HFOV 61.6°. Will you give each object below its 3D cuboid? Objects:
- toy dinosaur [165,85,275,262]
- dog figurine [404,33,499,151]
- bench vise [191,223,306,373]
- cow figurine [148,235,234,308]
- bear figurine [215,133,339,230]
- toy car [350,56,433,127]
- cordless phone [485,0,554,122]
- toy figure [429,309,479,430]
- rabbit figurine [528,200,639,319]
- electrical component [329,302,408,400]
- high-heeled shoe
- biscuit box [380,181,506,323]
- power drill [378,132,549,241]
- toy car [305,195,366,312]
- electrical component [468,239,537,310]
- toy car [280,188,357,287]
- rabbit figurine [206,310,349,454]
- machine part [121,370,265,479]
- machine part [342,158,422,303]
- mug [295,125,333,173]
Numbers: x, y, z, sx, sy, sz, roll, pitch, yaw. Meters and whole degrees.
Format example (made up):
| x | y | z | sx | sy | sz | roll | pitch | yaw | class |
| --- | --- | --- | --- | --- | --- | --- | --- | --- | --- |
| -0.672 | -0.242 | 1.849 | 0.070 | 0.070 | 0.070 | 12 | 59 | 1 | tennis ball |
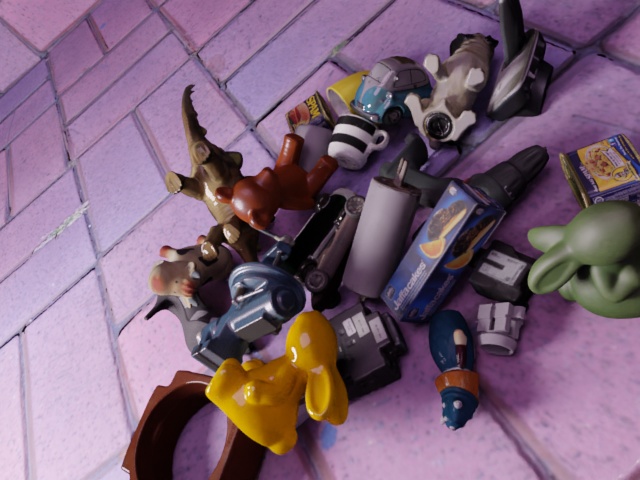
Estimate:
| x | y | z | sx | sy | sz | roll | pitch | yaw | class |
| --- | --- | --- | --- | --- | --- | --- | --- | --- | --- |
| -0.190 | -0.107 | 1.002 | 0.105 | 0.198 | 0.471 | -25 | 80 | 18 | toy dinosaur |
| 0.242 | -0.261 | 0.937 | 0.121 | 0.172 | 0.190 | 33 | 39 | 11 | dog figurine |
| -0.098 | 0.089 | 0.832 | 0.223 | 0.129 | 0.241 | -46 | 17 | 44 | bench vise |
| -0.228 | 0.056 | 0.961 | 0.127 | 0.195 | 0.085 | 18 | 108 | 24 | cow figurine |
| -0.074 | -0.099 | 0.910 | 0.120 | 0.196 | 0.132 | 37 | 114 | 17 | bear figurine |
| 0.139 | -0.272 | 0.959 | 0.162 | 0.102 | 0.109 | -16 | 40 | -19 | toy car |
| 0.299 | -0.291 | 0.837 | 0.089 | 0.184 | 0.146 | 10 | 65 | 33 | cordless phone |
| 0.173 | 0.164 | 0.685 | 0.058 | 0.064 | 0.154 | -10 | 53 | 13 | toy figure |
| 0.323 | 0.009 | 0.618 | 0.159 | 0.170 | 0.121 | -6 | 56 | 30 | rabbit figurine |
| 0.055 | 0.160 | 0.772 | 0.134 | 0.058 | 0.115 | -30 | 49 | 13 | electrical component |
| -0.202 | 0.132 | 0.980 | 0.249 | 0.086 | 0.145 | 16 | 33 | 19 | high-heeled shoe |
| 0.162 | 0.022 | 0.734 | 0.202 | 0.059 | 0.063 | -62 | 38 | 24 | biscuit box |
| 0.206 | -0.091 | 0.841 | 0.232 | 0.086 | 0.208 | -48 | 53 | 0 | power drill |
| 0.031 | 0.021 | 0.859 | 0.053 | 0.089 | 0.202 | 23 | 74 | 22 | toy car |
| 0.239 | 0.042 | 0.736 | 0.119 | 0.047 | 0.075 | 22 | 74 | 43 | electrical component |
| -0.002 | -0.003 | 0.927 | 0.074 | 0.056 | 0.201 | 31 | 81 | 39 | toy car |
| -0.037 | 0.175 | 0.693 | 0.163 | 0.121 | 0.173 | 35 | 84 | 32 | rabbit figurine |
| -0.185 | 0.310 | 0.809 | 0.201 | 0.087 | 0.201 | 1 | 59 | 34 | machine part |
| 0.090 | -0.004 | 0.797 | 0.079 | 0.079 | 0.243 | 33 | 116 | 44 | machine part |
| -0.028 | -0.159 | 1.035 | 0.110 | 0.080 | 0.107 | 7 | 80 | 32 | mug |
